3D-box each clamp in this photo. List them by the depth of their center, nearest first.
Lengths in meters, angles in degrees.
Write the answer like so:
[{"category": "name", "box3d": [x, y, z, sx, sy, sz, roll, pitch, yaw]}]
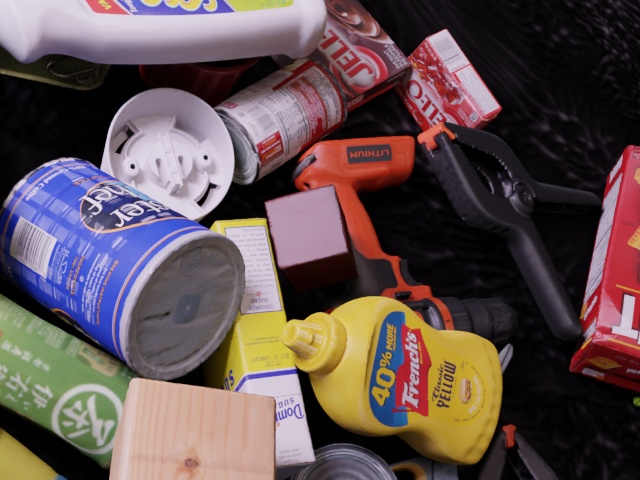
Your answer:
[{"category": "clamp", "box3d": [0.146, 0.229, 0.813, 0.120, 0.039, 0.171, -5, 62, -24]}, {"category": "clamp", "box3d": [0.163, -0.020, 0.897, 0.209, 0.036, 0.164, 33, 49, -26]}]

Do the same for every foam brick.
[{"category": "foam brick", "box3d": [-0.005, 0.001, 0.770, 0.051, 0.078, 0.053, -13, 72, 3]}]

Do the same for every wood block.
[{"category": "wood block", "box3d": [-0.077, 0.192, 0.594, 0.090, 0.090, 0.206, 10, 49, -12]}]

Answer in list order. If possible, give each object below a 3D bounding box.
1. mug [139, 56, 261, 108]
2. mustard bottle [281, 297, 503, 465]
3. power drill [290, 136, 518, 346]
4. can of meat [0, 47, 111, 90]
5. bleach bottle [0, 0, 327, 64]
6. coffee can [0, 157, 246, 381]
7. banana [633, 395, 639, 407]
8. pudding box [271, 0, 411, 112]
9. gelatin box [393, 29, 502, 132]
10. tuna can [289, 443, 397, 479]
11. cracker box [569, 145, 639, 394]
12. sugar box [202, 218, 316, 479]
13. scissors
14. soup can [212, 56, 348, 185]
[{"category": "mug", "box3d": [-0.107, -0.158, 0.845, 0.117, 0.082, 0.093, 24, 61, -12]}, {"category": "mustard bottle", "box3d": [0.048, 0.092, 0.748, 0.191, 0.058, 0.096, 25, 71, -37]}, {"category": "power drill", "box3d": [0.062, 0.010, 0.860, 0.184, 0.057, 0.188, -5, 70, -27]}, {"category": "can of meat", "box3d": [-0.211, -0.172, 0.822, 0.102, 0.058, 0.084, 10, 62, -20]}, {"category": "bleach bottle", "box3d": [-0.127, -0.163, 0.755, 0.250, 0.068, 0.102, -14, 74, -24]}, {"category": "coffee can", "box3d": [-0.134, 0.017, 0.708, 0.140, 0.103, 0.102, 27, 51, 33]}, {"category": "banana", "box3d": [0.345, 0.083, 0.965, 0.069, 0.037, 0.197, 36, 59, -9]}, {"category": "pudding box", "box3d": [0.009, -0.166, 0.920, 0.089, 0.039, 0.113, -33, 77, -31]}, {"category": "gelatin box", "box3d": [0.108, -0.126, 0.931, 0.030, 0.073, 0.089, -29, 82, -32]}, {"category": "tuna can", "box3d": [0.016, 0.190, 0.762, 0.086, 0.034, 0.086, 3, 60, -5]}, {"category": "cracker box", "box3d": [0.323, 0.034, 0.931, 0.164, 0.072, 0.213, 17, 60, 5]}, {"category": "sugar box", "box3d": [-0.054, 0.083, 0.757, 0.048, 0.093, 0.176, -2, 68, -23]}, {"category": "scissors", "box3d": [0.111, 0.171, 0.815, 0.201, 0.016, 0.096, -36, 71, -23]}, {"category": "soup can", "box3d": [-0.036, -0.096, 0.858, 0.102, 0.069, 0.068, -36, 85, -31]}]
